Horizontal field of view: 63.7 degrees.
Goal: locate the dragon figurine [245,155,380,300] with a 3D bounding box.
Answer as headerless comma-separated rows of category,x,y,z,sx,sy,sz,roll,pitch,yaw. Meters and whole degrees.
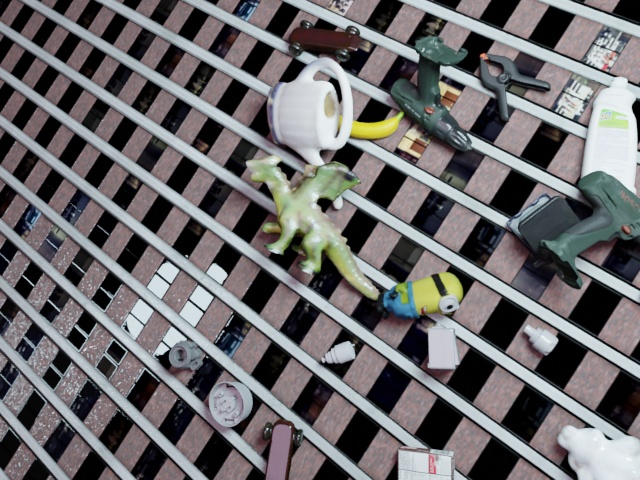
dragon figurine,0.004,-0.059,1.163,0.411,0.123,0.241,28,100,4

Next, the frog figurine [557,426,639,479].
frog figurine,0.514,0.396,0.918,0.160,0.124,0.135,43,114,9

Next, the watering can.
watering can,-0.024,-0.254,1.229,0.225,0.105,0.344,10,104,33
